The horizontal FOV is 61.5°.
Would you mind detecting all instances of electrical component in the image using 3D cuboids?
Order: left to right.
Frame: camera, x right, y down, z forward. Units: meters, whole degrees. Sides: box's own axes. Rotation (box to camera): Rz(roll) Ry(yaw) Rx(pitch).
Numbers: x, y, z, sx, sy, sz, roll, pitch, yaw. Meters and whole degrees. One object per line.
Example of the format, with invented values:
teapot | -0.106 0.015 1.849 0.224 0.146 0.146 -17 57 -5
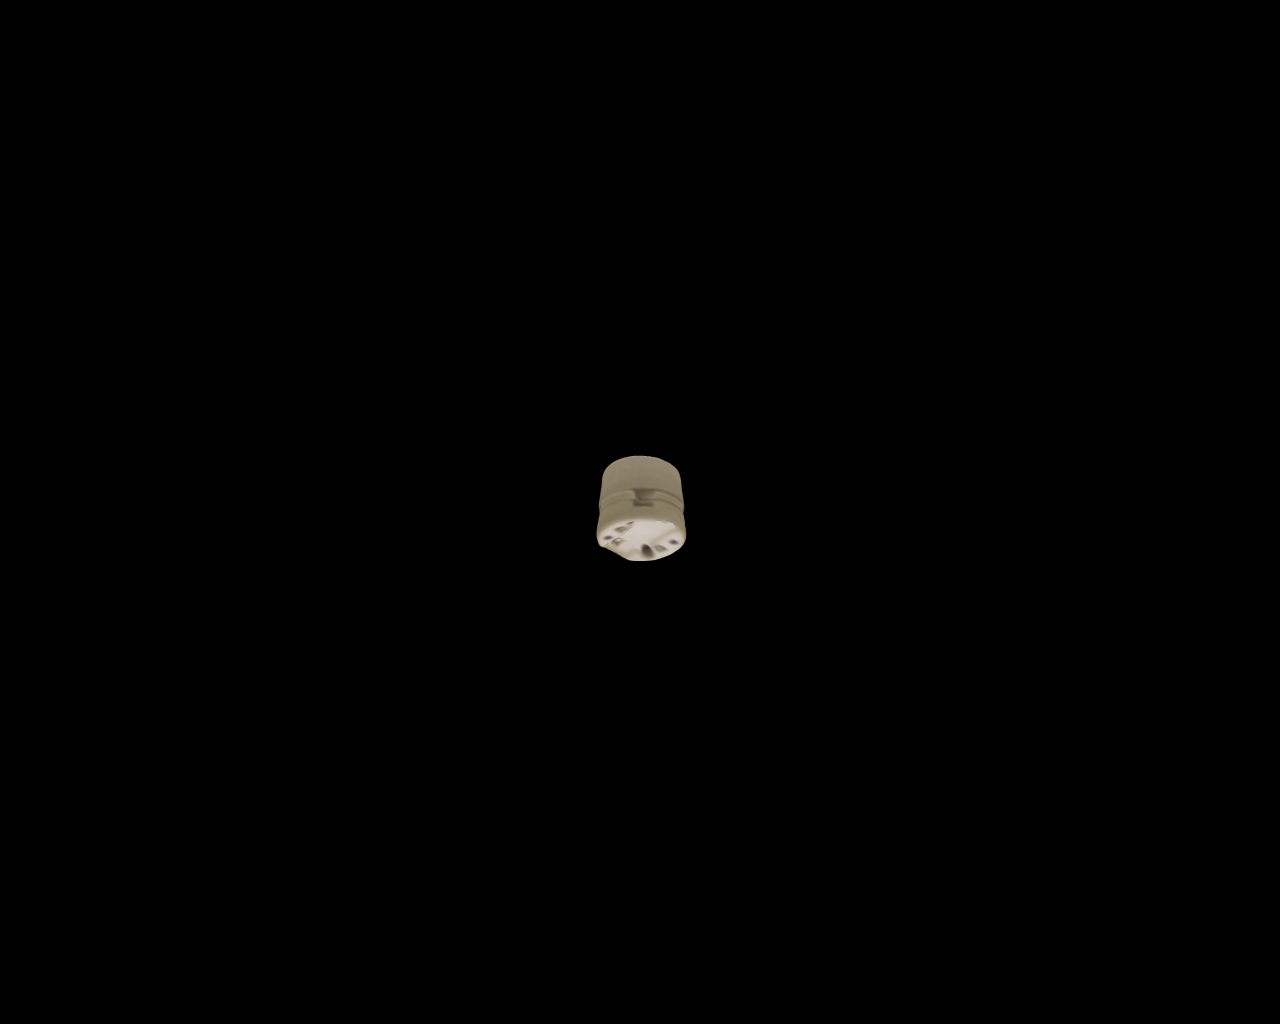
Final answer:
electrical component | 0.001 -0.003 0.650 0.055 0.047 0.055 0 -31 0
